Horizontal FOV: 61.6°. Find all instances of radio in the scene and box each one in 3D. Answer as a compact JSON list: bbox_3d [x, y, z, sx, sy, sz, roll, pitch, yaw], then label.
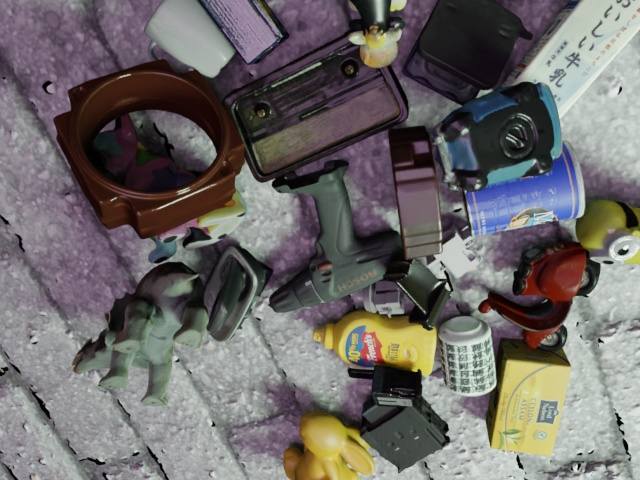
[{"bbox_3d":[-0.007,-0.182,0.726,0.230,0.073,0.131,-22,106,15],"label":"radio"}]

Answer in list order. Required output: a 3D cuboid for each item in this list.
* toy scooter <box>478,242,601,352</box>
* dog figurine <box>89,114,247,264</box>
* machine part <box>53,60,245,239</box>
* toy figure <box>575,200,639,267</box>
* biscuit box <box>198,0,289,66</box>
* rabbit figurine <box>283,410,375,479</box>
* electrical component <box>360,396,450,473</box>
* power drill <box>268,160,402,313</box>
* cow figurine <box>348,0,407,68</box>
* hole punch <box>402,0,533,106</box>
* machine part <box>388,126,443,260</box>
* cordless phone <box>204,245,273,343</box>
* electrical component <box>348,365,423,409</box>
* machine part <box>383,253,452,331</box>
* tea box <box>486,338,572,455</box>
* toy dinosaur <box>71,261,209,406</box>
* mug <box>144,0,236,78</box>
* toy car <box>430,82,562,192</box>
[{"bbox_3d":[0.310,0.077,0.779,0.135,0.075,0.183,13,117,3],"label":"toy scooter"},{"bbox_3d":[-0.230,-0.092,0.780,0.219,0.191,0.108,61,149,9],"label":"dog figurine"},{"bbox_3d":[-0.214,-0.120,0.689,0.201,0.087,0.201,-27,76,-24],"label":"machine part"},{"bbox_3d":[0.426,-0.006,0.714,0.180,0.089,0.082,1,125,-16],"label":"toy figure"},{"bbox_3d":[-0.127,-0.329,0.695,0.063,0.059,0.202,-33,103,19],"label":"biscuit box"},{"bbox_3d":[0.012,0.367,0.912,0.162,0.122,0.173,-2,110,4],"label":"rabbit figurine"},{"bbox_3d":[0.135,0.312,0.906,0.115,0.058,0.134,-41,101,18],"label":"electrical component"},{"bbox_3d":[-0.002,-0.002,0.793,0.232,0.086,0.207,-16,104,13],"label":"power drill"},{"bbox_3d":[0.060,-0.273,0.592,0.068,0.098,0.167,-6,112,12],"label":"cow figurine"},{"bbox_3d":[0.177,-0.241,0.678,0.142,0.092,0.115,28,80,0],"label":"hole punch"},{"bbox_3d":[0.126,-0.064,0.703,0.056,0.179,0.179,-8,110,10],"label":"machine part"},{"bbox_3d":[-0.143,0.105,0.800,0.089,0.184,0.146,27,113,-8],"label":"cordless phone"},{"bbox_3d":[0.101,0.228,0.843,0.119,0.048,0.074,2,148,10],"label":"electrical component"},{"bbox_3d":[0.143,0.071,0.773,0.084,0.039,0.138,-52,126,-13],"label":"machine part"},{"bbox_3d":[0.323,0.246,0.845,0.098,0.068,0.169,3,110,8],"label":"tea box"},{"bbox_3d":[-0.236,0.106,0.785,0.131,0.192,0.404,21,130,-29],"label":"toy dinosaur"},{"bbox_3d":[-0.174,-0.262,0.720,0.107,0.081,0.109,38,113,-16],"label":"mug"},{"bbox_3d":[0.196,-0.116,0.637,0.162,0.103,0.109,-23,102,-12],"label":"toy car"}]
